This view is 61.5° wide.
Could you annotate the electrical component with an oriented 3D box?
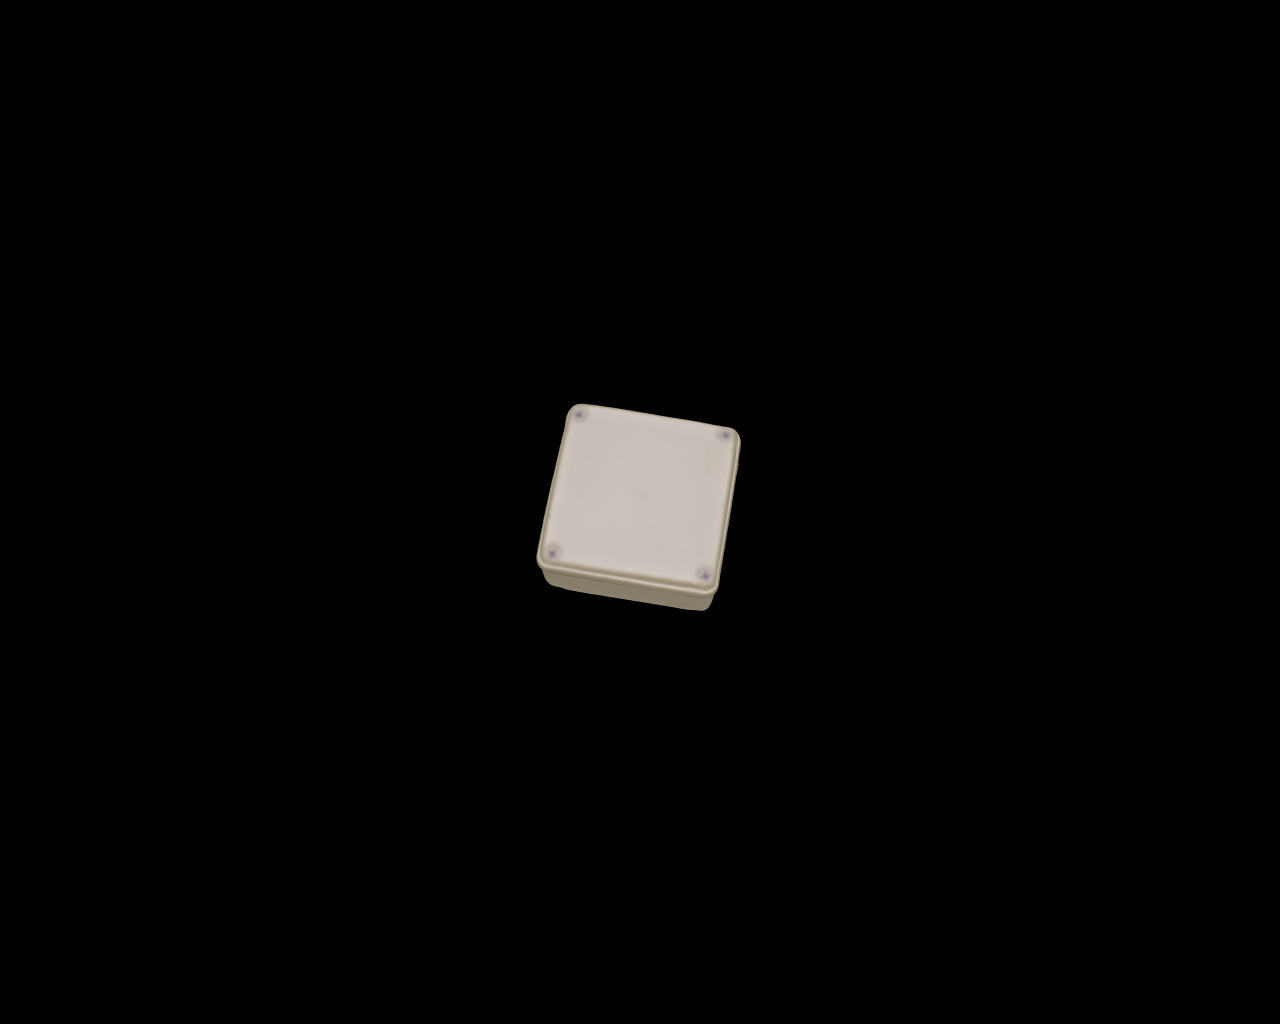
[{"bbox_3d":[0.001,-0.003,0.650,0.109,0.109,0.056,10,-20,3],"label":"electrical component"}]
